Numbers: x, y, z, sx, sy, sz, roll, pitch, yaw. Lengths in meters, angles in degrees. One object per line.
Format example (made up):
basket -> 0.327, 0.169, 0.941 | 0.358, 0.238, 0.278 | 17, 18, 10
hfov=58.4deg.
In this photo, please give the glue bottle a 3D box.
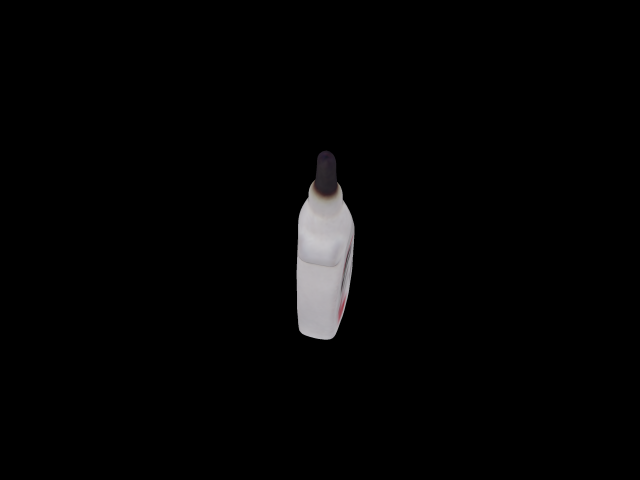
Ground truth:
glue bottle -> 0.004, 0.001, 0.400 | 0.037, 0.173, 0.078 | 8, 56, 6
